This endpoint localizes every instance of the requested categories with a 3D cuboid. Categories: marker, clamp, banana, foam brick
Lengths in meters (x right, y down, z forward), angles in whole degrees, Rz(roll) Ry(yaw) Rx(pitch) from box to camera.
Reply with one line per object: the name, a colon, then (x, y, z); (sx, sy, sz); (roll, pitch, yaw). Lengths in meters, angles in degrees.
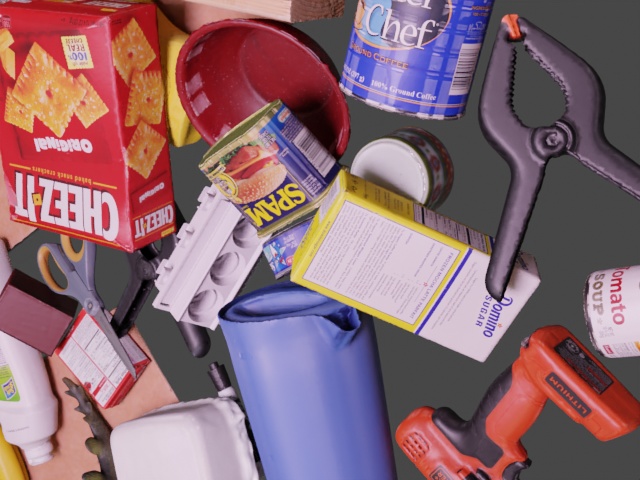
marker: (-0.080, 0.176, 1.049); (0.020, 0.020, 0.121); (-27, 88, 34)
clamp: (0.168, -0.065, 0.800); (0.165, 0.036, 0.210); (-26, 84, 10)
clamp: (-0.168, 0.032, 1.055); (0.120, 0.039, 0.171); (-3, 97, 26)
banana: (-0.376, 0.261, 1.244); (0.070, 0.037, 0.198); (-15, 95, 33)
foam brick: (-0.300, 0.076, 1.114); (0.078, 0.053, 0.051); (31, 101, -14)

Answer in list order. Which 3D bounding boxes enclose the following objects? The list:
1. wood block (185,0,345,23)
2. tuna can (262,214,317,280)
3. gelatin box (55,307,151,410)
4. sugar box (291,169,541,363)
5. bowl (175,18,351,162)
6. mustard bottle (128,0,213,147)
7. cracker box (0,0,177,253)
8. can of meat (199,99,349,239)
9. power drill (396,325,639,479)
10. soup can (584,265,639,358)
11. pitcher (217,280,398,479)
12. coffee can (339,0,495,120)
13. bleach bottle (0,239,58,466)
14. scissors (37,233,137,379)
wood block: (-0.084, -0.248, 0.899); (0.206, 0.090, 0.091); (18, 112, 27)
tuna can: (-0.006, 0.001, 0.918); (0.086, 0.086, 0.034); (-28, 86, 34)
gelatin box: (-0.228, 0.122, 1.121); (0.089, 0.030, 0.073); (46, 120, 14)
sugar box: (0.075, 0.022, 0.850); (0.176, 0.048, 0.093); (23, 119, -13)
bowl: (-0.039, -0.129, 0.903); (0.162, 0.055, 0.162); (17, 137, 17)
mustard bottle: (-0.174, -0.177, 0.992); (0.192, 0.058, 0.096); (39, 124, 18)
cracker box: (-0.219, -0.109, 0.966); (0.164, 0.072, 0.214); (13, 116, 31)
can of meat: (-0.041, -0.060, 0.886); (0.084, 0.057, 0.102); (48, 137, -14)
power drill: (0.171, 0.175, 0.870); (0.184, 0.057, 0.188); (47, 121, 13)
soup can: (0.253, 0.049, 0.780); (0.102, 0.068, 0.068); (-10, 97, 33)
pitcher: (-0.005, 0.157, 0.943); (0.145, 0.149, 0.243); (-9, 101, 11)
coffee can: (0.079, -0.174, 0.810); (0.103, 0.102, 0.140); (23, 114, 25)
bleach bottle: (-0.355, 0.130, 1.183); (0.103, 0.068, 0.251); (-14, 97, 34)
scissors: (-0.226, 0.046, 1.079); (0.202, 0.016, 0.096); (35, 110, 37)
